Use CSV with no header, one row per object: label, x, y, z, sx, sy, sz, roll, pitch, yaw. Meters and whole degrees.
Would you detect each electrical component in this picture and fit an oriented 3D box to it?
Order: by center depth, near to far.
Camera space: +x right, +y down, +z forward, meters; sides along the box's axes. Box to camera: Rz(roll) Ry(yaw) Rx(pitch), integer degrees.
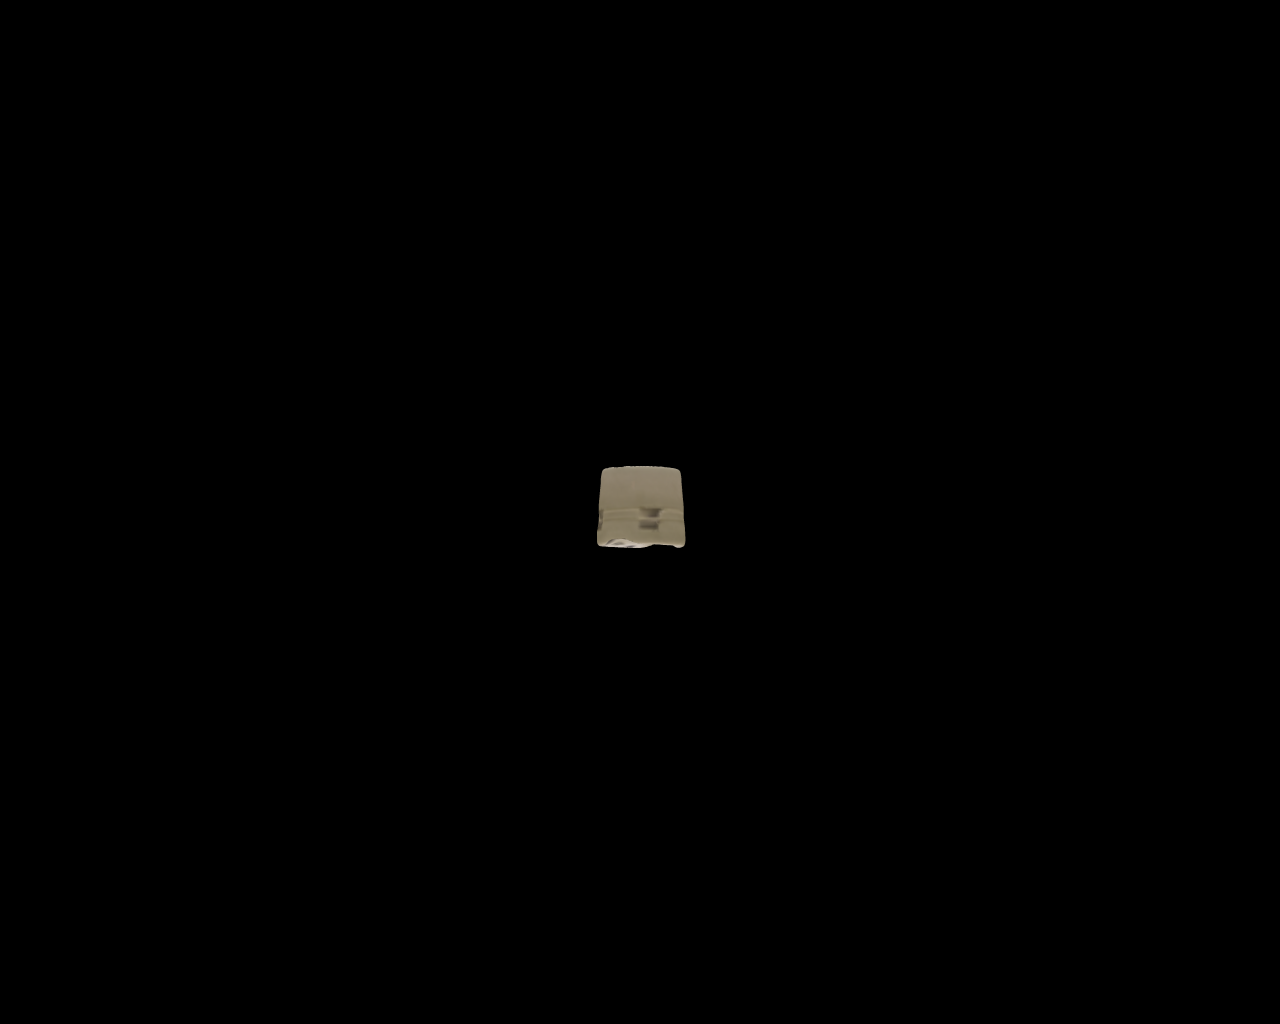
electrical component,0.001,-0.003,0.650,0.055,0.047,0.055,0,-4,0
